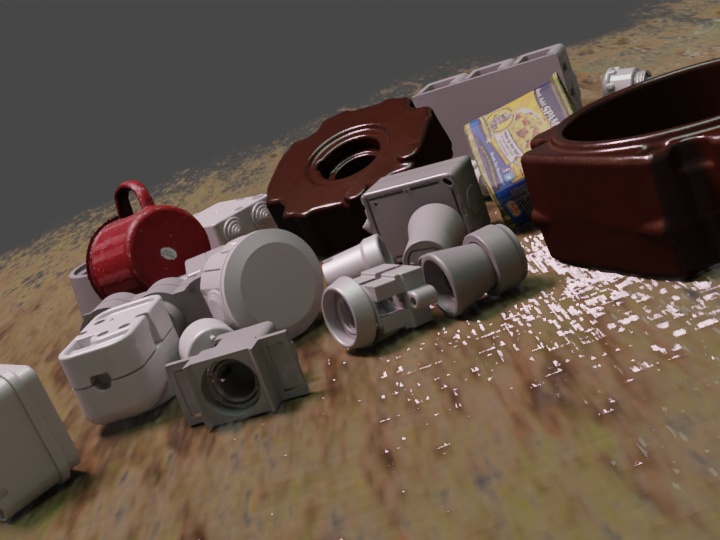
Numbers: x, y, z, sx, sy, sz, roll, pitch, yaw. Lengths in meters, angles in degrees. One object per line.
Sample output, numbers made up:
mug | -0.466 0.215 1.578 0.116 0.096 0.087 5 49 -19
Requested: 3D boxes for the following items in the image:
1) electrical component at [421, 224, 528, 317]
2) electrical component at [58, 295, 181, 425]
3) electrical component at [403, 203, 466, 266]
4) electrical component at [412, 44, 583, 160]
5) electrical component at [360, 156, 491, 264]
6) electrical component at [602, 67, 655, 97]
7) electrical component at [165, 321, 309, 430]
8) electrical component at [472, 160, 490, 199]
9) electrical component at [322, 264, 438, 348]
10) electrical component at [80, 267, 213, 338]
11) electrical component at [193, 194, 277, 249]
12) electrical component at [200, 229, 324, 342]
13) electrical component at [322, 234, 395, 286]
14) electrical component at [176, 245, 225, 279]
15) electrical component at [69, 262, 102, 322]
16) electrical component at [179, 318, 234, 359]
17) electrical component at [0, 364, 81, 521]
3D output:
electrical component | 0.074 -0.001 0.693 0.055 0.045 0.045 -25 16 -19
electrical component | -0.160 0.064 0.740 0.054 0.059 0.095 -17 15 11
electrical component | 0.053 -0.017 0.790 0.044 0.044 0.065 -15 20 18
electrical component | 0.142 -0.159 1.075 0.150 0.089 0.061 -14 16 23
electrical component | 0.048 -0.047 0.858 0.096 0.061 0.061 -13 17 26
electrical component | 0.276 -0.180 1.071 0.062 0.048 0.048 -2 23 33
electrical component | -0.073 0.063 0.668 0.081 0.042 0.064 -16 12 12
electrical component | 0.107 -0.079 0.949 0.035 0.035 0.061 -27 19 -25
electrical component | 0.009 0.022 0.698 0.055 0.048 0.066 -20 13 -30
electrical component | -0.151 0.041 0.823 0.138 0.052 0.073 -17 15 12
electrical component | -0.137 -0.037 1.086 0.100 0.048 0.100 -6 21 43
electrical component | -0.071 0.012 0.772 0.080 0.080 0.051 -30 13 -31
electrical component | 0.000 0.000 0.799 0.046 0.040 0.040 -23 14 11
electrical component | -0.135 0.019 0.888 0.077 0.047 0.065 -22 14 -6
electrical component | -0.228 0.003 1.039 0.108 0.060 0.108 -19 15 5
electrical component | -0.106 0.053 0.745 0.040 0.040 0.078 -24 15 -15
electrical component | -0.234 0.102 0.665 0.113 0.078 0.057 -4 25 47
